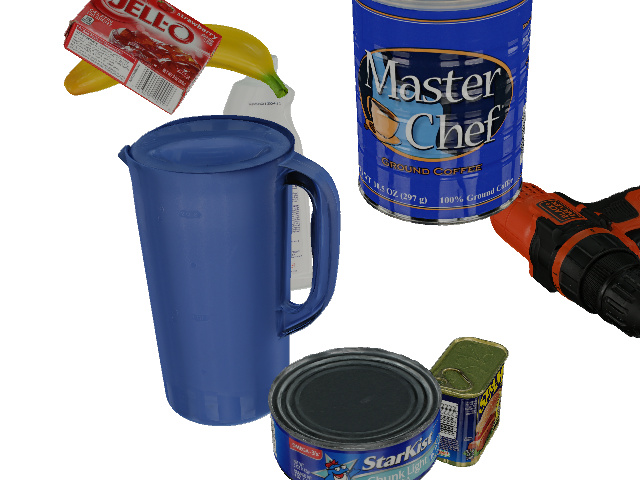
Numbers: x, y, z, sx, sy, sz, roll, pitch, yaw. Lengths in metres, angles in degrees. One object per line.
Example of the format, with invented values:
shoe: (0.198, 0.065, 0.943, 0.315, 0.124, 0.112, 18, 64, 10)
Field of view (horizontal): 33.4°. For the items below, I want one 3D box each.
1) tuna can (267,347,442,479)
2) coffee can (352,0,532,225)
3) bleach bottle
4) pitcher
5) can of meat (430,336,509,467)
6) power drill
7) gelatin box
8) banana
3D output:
tuna can: (0.017, 0.090, 0.531, 0.086, 0.034, 0.086, -2, 26, 1)
coffee can: (0.070, -0.095, 0.625, 0.103, 0.140, 0.103, -3, 34, 2)
bleach bottle: (-0.054, -0.072, 1.142, 0.102, 0.251, 0.068, -6, 17, -24)
pitcher: (-0.073, 0.028, 0.874, 0.144, 0.243, 0.149, -12, 27, -20)
can of meat: (0.139, 0.154, 1.019, 0.058, 0.084, 0.101, 12, 27, 24)
power drill: (0.235, -0.003, 0.731, 0.187, 0.057, 0.185, -10, 29, -18)
gelatin box: (-0.122, -0.139, 0.739, 0.089, 0.073, 0.030, 32, -47, -8)
banana: (-0.128, -0.163, 0.955, 0.197, 0.069, 0.037, -1, -33, -4)
